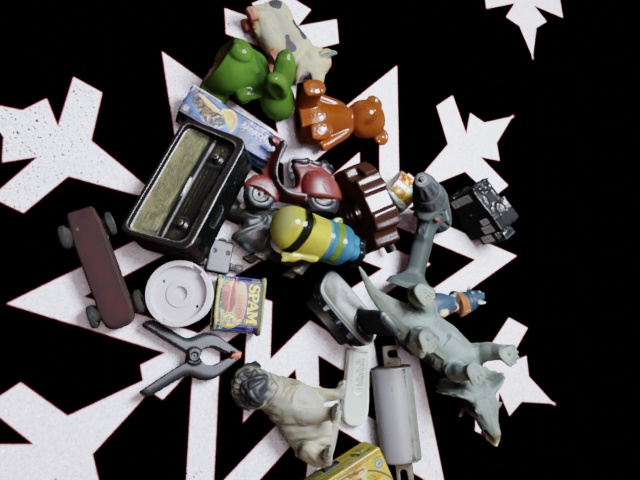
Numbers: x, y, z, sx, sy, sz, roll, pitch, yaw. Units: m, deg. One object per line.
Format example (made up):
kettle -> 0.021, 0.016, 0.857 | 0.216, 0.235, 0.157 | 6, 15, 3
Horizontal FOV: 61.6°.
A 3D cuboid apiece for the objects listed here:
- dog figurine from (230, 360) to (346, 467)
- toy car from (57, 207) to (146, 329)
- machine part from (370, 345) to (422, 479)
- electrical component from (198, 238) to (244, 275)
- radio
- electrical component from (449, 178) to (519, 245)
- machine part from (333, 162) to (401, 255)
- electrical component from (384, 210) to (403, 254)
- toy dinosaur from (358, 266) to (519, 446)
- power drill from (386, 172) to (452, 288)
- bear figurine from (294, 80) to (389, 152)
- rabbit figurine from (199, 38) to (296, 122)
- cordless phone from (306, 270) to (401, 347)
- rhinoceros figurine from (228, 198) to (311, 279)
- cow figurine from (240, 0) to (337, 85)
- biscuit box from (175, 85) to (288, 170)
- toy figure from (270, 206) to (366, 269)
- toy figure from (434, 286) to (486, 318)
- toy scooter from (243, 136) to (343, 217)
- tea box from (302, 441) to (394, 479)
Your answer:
dog figurine -> -0.061, 0.304, 0.923 | 0.191, 0.121, 0.172 | 8, 96, 8
toy car -> -0.354, 0.047, 0.873 | 0.089, 0.053, 0.202 | -21, 91, -12
machine part -> 0.139, 0.317, 0.990 | 0.079, 0.079, 0.243 | -3, 81, -21
electrical component -> -0.180, 0.028, 0.958 | 0.094, 0.021, 0.063 | 14, 74, -17
radio -> -0.217, -0.081, 0.913 | 0.131, 0.073, 0.229 | 19, 72, 15
electrical component -> 0.341, -0.054, 1.118 | 0.058, 0.115, 0.134 | -37, 94, -18
machine part -> 0.076, -0.055, 0.993 | 0.056, 0.179, 0.179 | -22, 88, -22
electrical component -> 0.125, -0.037, 1.056 | 0.048, 0.075, 0.119 | -32, 88, -22
toy dinosaur -> 0.210, 0.189, 0.993 | 0.405, 0.192, 0.131 | 43, 65, 2
power drill -> 0.189, -0.008, 1.021 | 0.086, 0.232, 0.207 | 10, 86, 23
bear figurine -> 0.053, -0.238, 1.044 | 0.196, 0.132, 0.120 | -5, 86, -15
rabbit figurine -> -0.108, -0.295, 0.995 | 0.170, 0.159, 0.121 | 32, 60, -28
cordless phone -> 0.061, 0.121, 0.942 | 0.089, 0.184, 0.146 | -41, 95, -18
rhinoceros figurine -> -0.090, -0.007, 0.971 | 0.190, 0.073, 0.112 | 30, 72, -13
cow figurine -> -0.054, -0.380, 1.057 | 0.127, 0.085, 0.195 | -31, 90, -17
biscuit box -> -0.161, -0.198, 0.988 | 0.202, 0.063, 0.059 | 29, 73, -13
toy figure -> -0.002, -0.006, 0.927 | 0.180, 0.089, 0.082 | 15, 30, -21
toy figure -> 0.260, 0.128, 1.081 | 0.154, 0.057, 0.064 | -4, 58, -18
toy scooter -> -0.045, -0.114, 0.951 | 0.184, 0.075, 0.135 | 5, 79, -20
tea box -> 0.041, 0.438, 0.933 | 0.170, 0.068, 0.098 | -22, 88, -24
